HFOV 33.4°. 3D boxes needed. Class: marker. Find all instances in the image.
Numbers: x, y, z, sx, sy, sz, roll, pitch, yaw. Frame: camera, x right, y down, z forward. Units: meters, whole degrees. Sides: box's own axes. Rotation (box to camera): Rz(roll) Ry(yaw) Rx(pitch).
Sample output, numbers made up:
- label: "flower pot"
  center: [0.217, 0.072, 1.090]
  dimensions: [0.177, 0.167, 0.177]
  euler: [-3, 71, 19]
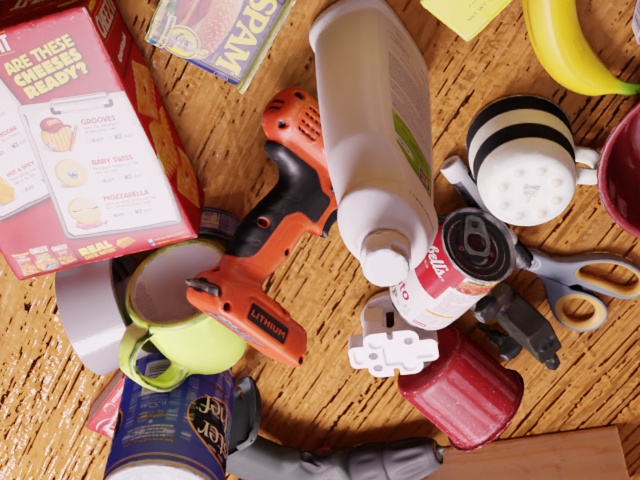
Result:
- label: "marker"
  center: [0.141, -0.020, 0.890]
  dimensions: [0.020, 0.020, 0.121]
  euler: [-30, 113, 23]

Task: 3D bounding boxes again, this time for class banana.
- label: "banana"
  center: [0.178, -0.176, 0.769]
  dimensions: [0.069, 0.037, 0.197]
  euler: [-27, 126, -1]

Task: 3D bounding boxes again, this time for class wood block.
- label: "wood block"
  center: [0.205, 0.262, 1.078]
  dimensions: [0.206, 0.090, 0.091]
  euler: [-9, 127, 10]

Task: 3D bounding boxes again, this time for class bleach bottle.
- label: "bleach bottle"
  center: [0.037, -0.067, 0.721]
  dimensions: [0.068, 0.250, 0.102]
  euler: [-28, 123, 22]

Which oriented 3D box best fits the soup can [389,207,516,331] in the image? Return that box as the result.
- label: "soup can"
  center: [0.109, 0.026, 0.892]
  dimensions: [0.068, 0.068, 0.102]
  euler: [20, 146, -14]

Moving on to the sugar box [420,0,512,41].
- label: "sugar box"
  center: [0.101, -0.205, 0.656]
  dimensions: [0.048, 0.176, 0.093]
  euler: [32, 122, -24]

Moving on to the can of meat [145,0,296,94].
- label: "can of meat"
  center: [-0.070, -0.170, 0.769]
  dimensions: [0.084, 0.057, 0.102]
  euler: [25, 124, -14]

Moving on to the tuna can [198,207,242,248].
- label: "tuna can"
  center: [-0.098, 0.015, 0.930]
  dimensions: [0.086, 0.033, 0.086]
  euler: [1, 128, 1]

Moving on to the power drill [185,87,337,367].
- label: "power drill"
  center: [-0.006, 0.001, 0.839]
  dimensions: [0.184, 0.187, 0.057]
  euler: [37, 165, -31]

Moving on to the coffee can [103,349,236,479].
- label: "coffee can"
  center: [-0.128, 0.174, 0.919]
  dimensions: [0.103, 0.140, 0.103]
  euler: [1, 128, 1]

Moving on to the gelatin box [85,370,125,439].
- label: "gelatin box"
  center: [-0.180, 0.167, 1.056]
  dimensions: [0.073, 0.030, 0.089]
  euler: [28, 124, -19]

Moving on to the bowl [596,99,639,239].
- label: "bowl"
  center: [0.293, -0.072, 0.831]
  dimensions: [0.162, 0.055, 0.162]
  euler: [1, 128, 1]

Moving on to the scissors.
- label: "scissors"
  center: [0.187, 0.033, 0.944]
  dimensions: [0.201, 0.016, 0.096]
  euler: [11, 128, -6]

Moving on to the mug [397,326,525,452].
- label: "mug"
  center: [0.120, 0.134, 0.989]
  dimensions: [0.081, 0.093, 0.117]
  euler: [41, 157, -18]

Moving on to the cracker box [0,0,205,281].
- label: "cracker box"
  center: [-0.204, -0.082, 0.834]
  dimensions: [0.164, 0.072, 0.213]
  euler: [-13, 126, 12]

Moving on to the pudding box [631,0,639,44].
- label: "pudding box"
  center: [0.278, -0.190, 0.749]
  dimensions: [0.090, 0.039, 0.113]
  euler: [6, 128, -3]
